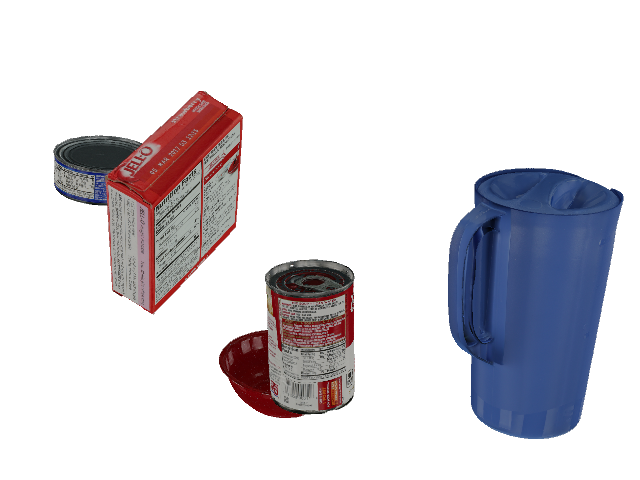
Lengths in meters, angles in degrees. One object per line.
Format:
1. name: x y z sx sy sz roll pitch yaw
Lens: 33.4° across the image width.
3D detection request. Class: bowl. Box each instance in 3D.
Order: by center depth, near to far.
1. bowl: -0.044 0.170 1.311 0.162 0.055 0.162 3 24 -2

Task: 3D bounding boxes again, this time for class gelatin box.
1. gelatin box: -0.072 -0.018 0.524 0.030 0.089 0.073 29 53 16

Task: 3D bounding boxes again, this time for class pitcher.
1. pitcher: 0.195 0.062 1.005 0.149 0.243 0.145 5 21 9

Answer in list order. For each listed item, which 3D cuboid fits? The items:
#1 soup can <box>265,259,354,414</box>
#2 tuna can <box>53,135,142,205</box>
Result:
1. soup can: -0.007 0.074 0.822 0.068 0.102 0.068 -1 20 0
2. tuna can: -0.187 -0.061 0.921 0.086 0.034 0.086 6 24 -3
